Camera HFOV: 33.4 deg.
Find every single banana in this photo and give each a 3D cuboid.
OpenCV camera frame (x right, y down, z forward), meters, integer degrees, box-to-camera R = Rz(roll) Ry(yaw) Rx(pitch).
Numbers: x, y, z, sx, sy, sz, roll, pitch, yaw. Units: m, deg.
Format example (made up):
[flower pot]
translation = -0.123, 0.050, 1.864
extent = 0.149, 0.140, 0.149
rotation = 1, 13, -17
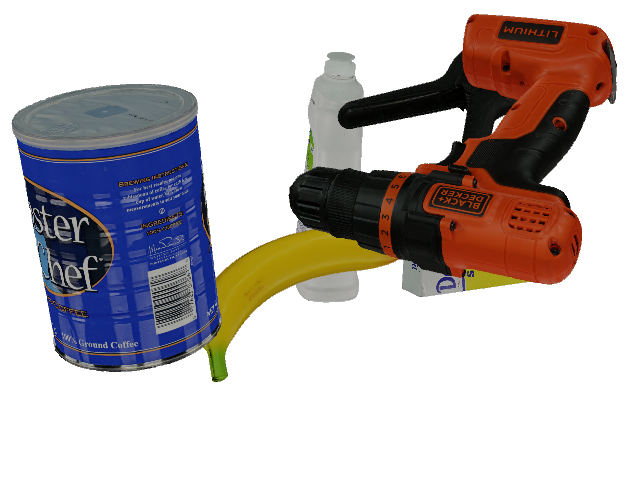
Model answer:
[banana]
translation = -0.025, 0.031, 0.804
extent = 0.197, 0.069, 0.037
rotation = -33, -6, -30

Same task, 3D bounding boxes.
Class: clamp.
[clamp]
translation = 0.142, -0.126, 0.960
extent = 0.209, 0.036, 0.165
rotation = -32, 46, -17

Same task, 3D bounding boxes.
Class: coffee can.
[coffee can]
translation = -0.115, -0.010, 0.621
extent = 0.103, 0.140, 0.103
rotation = -4, 24, 1

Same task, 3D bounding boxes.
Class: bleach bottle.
[bleach bottle]
translation = 0.012, -0.068, 1.107
extent = 0.068, 0.251, 0.102
rotation = -1, 28, -10

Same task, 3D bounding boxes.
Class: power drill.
[power drill]
translation = 0.092, -0.061, 0.667
extent = 0.185, 0.187, 0.057
rotation = 14, -33, 27

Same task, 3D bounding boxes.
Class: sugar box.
[sugar box]
translation = 0.181, 0.009, 1.250
extent = 0.175, 0.093, 0.048
rotation = -8, 17, -30
